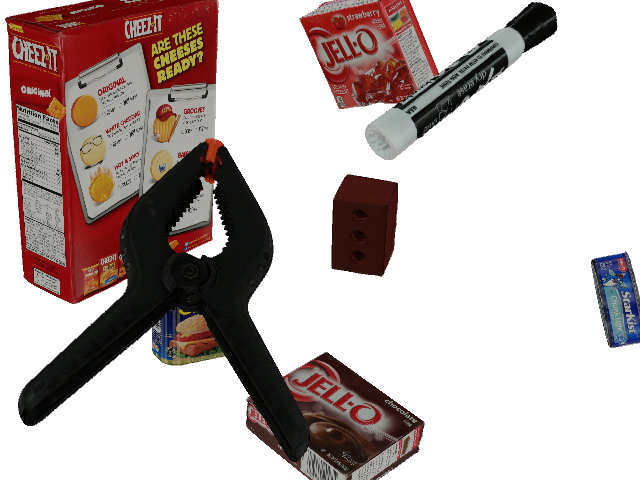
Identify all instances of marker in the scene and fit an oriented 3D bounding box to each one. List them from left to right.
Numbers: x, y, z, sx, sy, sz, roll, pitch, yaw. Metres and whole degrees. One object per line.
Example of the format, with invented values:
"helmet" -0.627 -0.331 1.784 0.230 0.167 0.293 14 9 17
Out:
"marker" 0.069 -0.077 0.497 0.121 0.020 0.020 -39 18 -24

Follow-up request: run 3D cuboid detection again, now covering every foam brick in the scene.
"foam brick" 0.042 -0.015 1.013 0.053 0.078 0.051 8 31 14

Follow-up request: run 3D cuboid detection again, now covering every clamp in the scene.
"clamp" -0.070 0.033 0.646 0.164 0.210 0.036 15 -31 -1

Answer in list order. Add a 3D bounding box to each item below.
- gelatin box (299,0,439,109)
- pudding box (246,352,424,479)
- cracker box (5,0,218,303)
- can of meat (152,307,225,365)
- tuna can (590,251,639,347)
"gelatin box" 0.033 -0.131 0.737 0.030 0.073 0.089 -38 25 -30
"pudding box" 0.010 0.145 0.840 0.089 0.039 0.114 -27 48 -37
"cracker box" -0.160 -0.079 0.842 0.072 0.214 0.163 19 29 31
"can of meat" -0.124 0.075 1.096 0.101 0.084 0.058 -8 20 -31
"tuna can" 0.275 0.055 0.987 0.034 0.086 0.086 -11 -2 12
